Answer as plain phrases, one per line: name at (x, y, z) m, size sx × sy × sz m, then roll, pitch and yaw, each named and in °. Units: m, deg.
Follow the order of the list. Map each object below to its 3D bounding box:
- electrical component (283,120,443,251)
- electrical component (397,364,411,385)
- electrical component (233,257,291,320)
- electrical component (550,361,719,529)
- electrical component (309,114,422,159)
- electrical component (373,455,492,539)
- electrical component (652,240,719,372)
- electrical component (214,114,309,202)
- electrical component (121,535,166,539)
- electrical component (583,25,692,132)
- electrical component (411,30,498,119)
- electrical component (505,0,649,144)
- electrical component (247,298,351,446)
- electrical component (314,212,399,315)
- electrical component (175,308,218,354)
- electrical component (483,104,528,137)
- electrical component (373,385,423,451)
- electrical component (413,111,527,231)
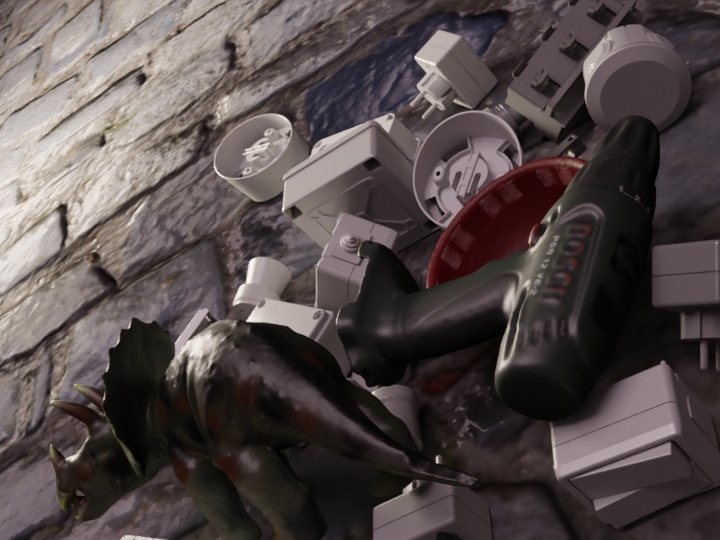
electrical component at (0.003, -0.064, 0.974) m, size 0.109 × 0.109 × 0.056 m, roll -29°, pitch 38°, yaw 26°
electrical component at (0.024, 0.061, 0.874) m, size 0.044 × 0.044 × 0.065 m, roll -27°, pitch 41°, yaw 28°
electrical component at (-0.097, 0.022, 1.056) m, size 0.045 × 0.045 × 0.055 m, roll -15°, pitch 44°, yaw 40°
electrical component at (0.158, 0.110, 0.641) m, size 0.096 × 0.062 × 0.061 m, roll -28°, pitch 36°, yaw 27°
electrical component at (0.002, -0.096, 1.059) m, size 0.113 × 0.057 × 0.078 m, roll -15°, pitch 44°, yaw 41°
electrical component at (0.048, 0.160, 0.728) m, size 0.066 × 0.047 × 0.076 m, roll -30°, pitch 35°, yaw 24°
electrical component at (0.219, 0.025, 0.669) m, size 0.047 × 0.066 × 0.076 m, roll -6°, pitch 78°, yaw 46°
electrical component at (-0.109, -0.128, 1.219) m, size 0.099 × 0.064 × 0.099 m, roll -31°, pitch 35°, yaw 24°
electrical component at (-0.156, 0.250, 0.860) m, size 0.089 × 0.056 × 0.050 m, roll -9°, pitch 48°, yaw 45°
electrical component at (0.216, -0.149, 0.847) m, size 0.080 × 0.080 × 0.051 m, roll -31°, pitch 30°, yaw 23°
electrical component at (0.082, -0.183, 1.054) m, size 0.076 × 0.066 × 0.047 m, roll -48°, pitch 32°, yaw -2°
electrical component at (0.183, -0.179, 0.922) m, size 0.121 × 0.063 × 0.078 m, roll -52°, pitch -10°, yaw -8°
electrical component at (-0.068, 0.086, 0.938) m, size 0.109 × 0.056 × 0.108 m, roll 8°, pitch 60°, yaw 53°
electrical component at (0.000, 0.000, 0.917) m, size 0.061 × 0.096 × 0.061 m, roll 20°, pitch 61°, yaw 9°
electrical component at (-0.153, 0.107, 1.002) m, size 0.063 × 0.078 × 0.121 m, roll 26°, pitch 73°, yaw 27°
electrical component at (0.126, -0.128, 0.964) m, size 0.062 × 0.048 × 0.048 m, roll -34°, pitch 33°, yaw 7°
electrical component at (0.027, 0.116, 0.811) m, size 0.040 × 0.040 × 0.046 m, roll -33°, pitch 40°, yaw 21°
electrical component at (0.096, -0.075, 0.903) m, size 0.099 × 0.064 × 0.099 m, roll -13°, pitch 59°, yaw 23°
